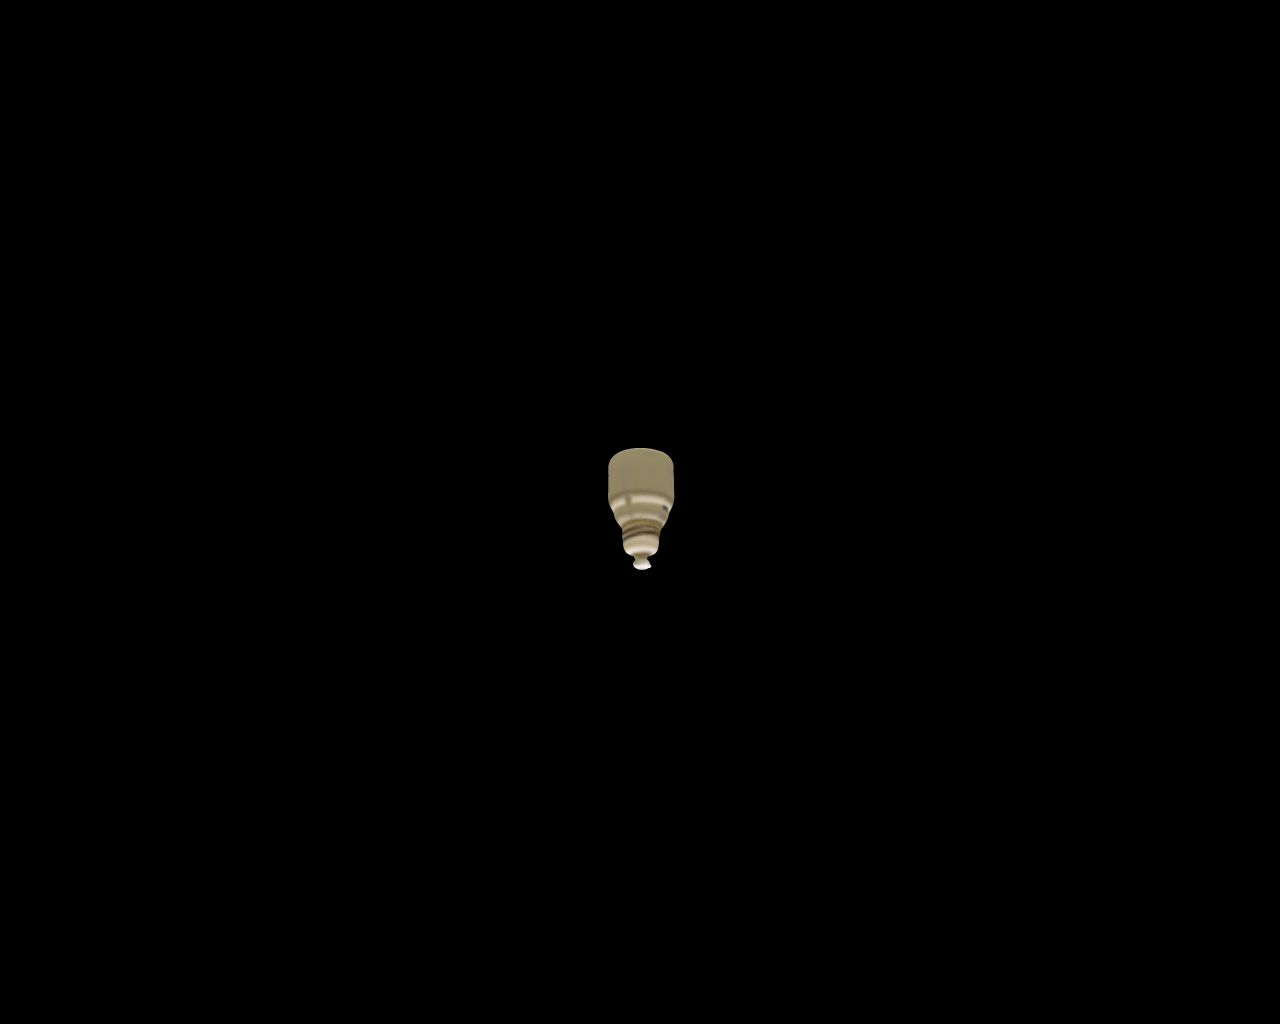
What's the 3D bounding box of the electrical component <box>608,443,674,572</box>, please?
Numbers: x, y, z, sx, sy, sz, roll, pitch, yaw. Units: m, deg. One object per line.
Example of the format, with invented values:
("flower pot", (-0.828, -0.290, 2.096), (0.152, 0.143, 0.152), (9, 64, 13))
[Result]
("electrical component", (0.001, -0.003, 0.650), (0.040, 0.078, 0.040), (0, -21, 0))
